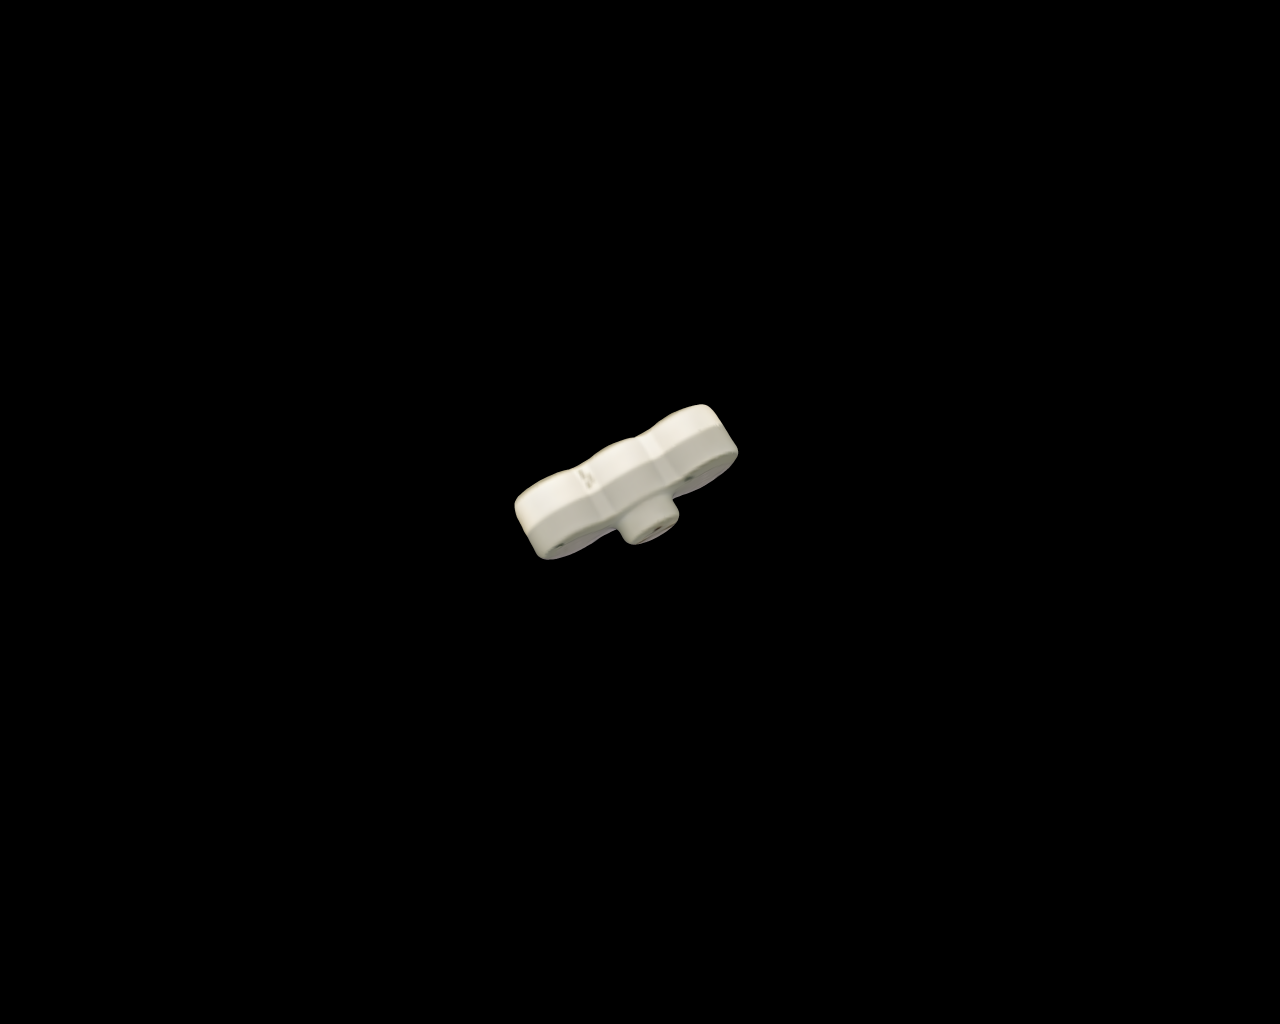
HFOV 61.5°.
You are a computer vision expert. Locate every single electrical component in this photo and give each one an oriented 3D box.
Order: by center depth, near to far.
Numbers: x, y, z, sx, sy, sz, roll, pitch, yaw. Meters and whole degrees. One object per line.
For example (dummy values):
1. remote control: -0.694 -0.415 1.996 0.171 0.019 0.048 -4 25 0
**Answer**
1. electrical component: 0.001 -0.003 0.650 0.138 0.074 0.052 -27 -14 -7
